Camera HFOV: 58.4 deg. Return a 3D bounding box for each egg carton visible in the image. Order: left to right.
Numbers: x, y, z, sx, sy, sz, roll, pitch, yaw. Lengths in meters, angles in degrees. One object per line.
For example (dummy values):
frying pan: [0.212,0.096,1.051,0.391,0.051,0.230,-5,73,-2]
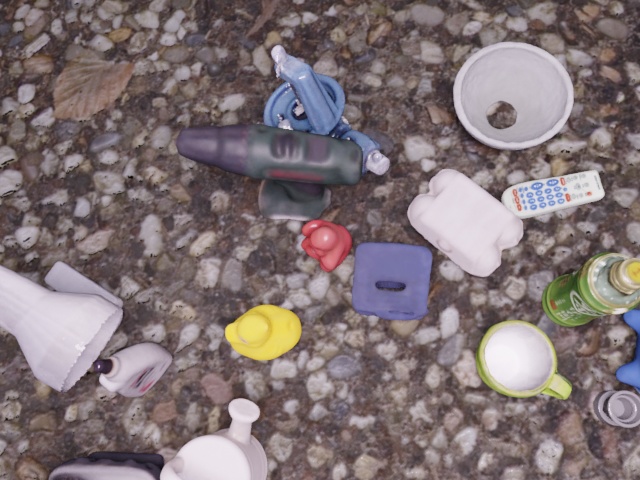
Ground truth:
egg carton: [0.202,-0.025,0.806,0.150,0.069,0.107,39,82,13]

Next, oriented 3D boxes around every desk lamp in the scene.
desk lamp: [-0.343,0.101,0.744,0.203,0.213,0.118,30,80,11]

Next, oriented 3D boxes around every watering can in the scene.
watering can: [-0.128,0.279,0.692,0.101,0.194,0.173,4,76,6]

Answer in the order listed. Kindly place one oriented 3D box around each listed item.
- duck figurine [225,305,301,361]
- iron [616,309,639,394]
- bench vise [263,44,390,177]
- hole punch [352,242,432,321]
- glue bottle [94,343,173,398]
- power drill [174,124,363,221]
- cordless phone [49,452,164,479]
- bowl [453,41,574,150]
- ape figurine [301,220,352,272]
duck figurine: [-0.080,0.124,0.783,0.104,0.086,0.077,-8,75,3]
iron: [0.514,0.155,0.698,0.258,0.141,0.119,12,77,8]
bench vise: [0.010,-0.177,0.782,0.207,0.220,0.121,19,78,9]
hole punch: [0.099,0.058,0.782,0.108,0.091,0.101,4,76,6]
glue bottle: [-0.250,0.167,0.741,0.037,0.173,0.078,34,81,12]
power drill: [-0.056,-0.091,0.772,0.229,0.208,0.075,2,76,5]
cordless phone: [-0.277,0.316,0.700,0.147,0.185,0.094,-4,75,4]
bowl: [0.276,-0.199,0.841,0.167,0.075,0.167,-1,76,5]
ape figurine: [0.007,0.003,0.803,0.076,0.092,0.078,-10,75,2]
